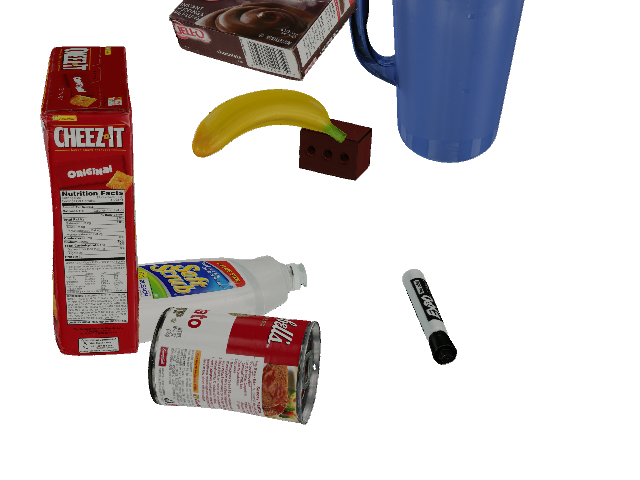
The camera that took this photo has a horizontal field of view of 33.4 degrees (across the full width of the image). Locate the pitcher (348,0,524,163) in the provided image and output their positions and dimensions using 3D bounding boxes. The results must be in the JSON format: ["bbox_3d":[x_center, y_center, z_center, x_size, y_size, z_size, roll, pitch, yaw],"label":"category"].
[{"bbox_3d":[0.122,-0.196,1.066,0.149,0.243,0.144,36,59,28],"label":"pitcher"}]

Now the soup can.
[{"bbox_3d":[-0.055,0.082,0.708,0.102,0.068,0.068,5,1,9],"label":"soup can"}]

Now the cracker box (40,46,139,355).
[{"bbox_3d":[-0.191,-0.036,0.889,0.072,0.214,0.164,-2,27,-11],"label":"cracker box"}]

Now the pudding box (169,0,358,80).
[{"bbox_3d":[-0.042,-0.172,0.800,0.114,0.090,0.039,21,-30,23],"label":"pudding box"}]

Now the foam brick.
[{"bbox_3d":[0.018,-0.113,1.299,0.078,0.053,0.051,14,30,20],"label":"foam brick"}]

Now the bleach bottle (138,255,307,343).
[{"bbox_3d":[-0.141,0.057,1.194,0.250,0.068,0.103,-11,36,-15],"label":"bleach bottle"}]

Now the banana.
[{"bbox_3d":[-0.060,-0.125,1.104,0.197,0.037,0.070,-12,52,-39],"label":"banana"}]

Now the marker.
[{"bbox_3d":[0.087,0.061,0.858,0.020,0.020,0.121,0,29,-9],"label":"marker"}]
